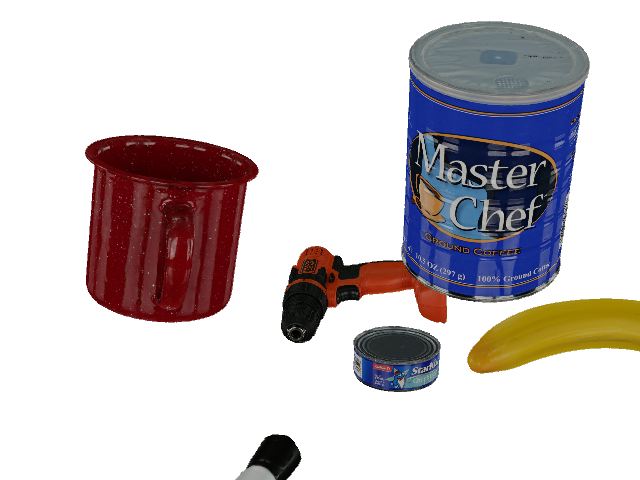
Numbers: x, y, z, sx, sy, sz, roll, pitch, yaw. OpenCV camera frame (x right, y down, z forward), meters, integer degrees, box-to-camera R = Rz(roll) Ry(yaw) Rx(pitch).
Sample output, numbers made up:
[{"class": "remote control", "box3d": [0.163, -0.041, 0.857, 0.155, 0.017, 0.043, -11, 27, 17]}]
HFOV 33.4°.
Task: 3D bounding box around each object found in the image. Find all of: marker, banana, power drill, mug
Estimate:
[{"class": "marker", "box3d": [-0.037, 0.112, 0.415, 0.020, 0.020, 0.121, 0, 22, 23]}, {"class": "banana", "box3d": [0.202, 0.071, 0.786, 0.197, 0.037, 0.069, 2, 33, -4]}, {"class": "power drill", "box3d": [0.051, 0.060, 1.228, 0.188, 0.057, 0.184, 0, 28, 8]}, {"class": "mug", "box3d": [-0.082, -0.002, 0.576, 0.093, 0.081, 0.117, 3, 19, -17]}]

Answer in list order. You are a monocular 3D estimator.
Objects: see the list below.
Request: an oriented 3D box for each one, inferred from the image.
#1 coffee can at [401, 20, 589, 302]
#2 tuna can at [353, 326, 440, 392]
[{"class": "coffee can", "box3d": [0.103, -0.048, 0.649, 0.103, 0.140, 0.103, -1, 34, 0]}, {"class": "tuna can", "box3d": [0.075, 0.117, 1.053, 0.086, 0.034, 0.086, 0, 19, 0]}]
